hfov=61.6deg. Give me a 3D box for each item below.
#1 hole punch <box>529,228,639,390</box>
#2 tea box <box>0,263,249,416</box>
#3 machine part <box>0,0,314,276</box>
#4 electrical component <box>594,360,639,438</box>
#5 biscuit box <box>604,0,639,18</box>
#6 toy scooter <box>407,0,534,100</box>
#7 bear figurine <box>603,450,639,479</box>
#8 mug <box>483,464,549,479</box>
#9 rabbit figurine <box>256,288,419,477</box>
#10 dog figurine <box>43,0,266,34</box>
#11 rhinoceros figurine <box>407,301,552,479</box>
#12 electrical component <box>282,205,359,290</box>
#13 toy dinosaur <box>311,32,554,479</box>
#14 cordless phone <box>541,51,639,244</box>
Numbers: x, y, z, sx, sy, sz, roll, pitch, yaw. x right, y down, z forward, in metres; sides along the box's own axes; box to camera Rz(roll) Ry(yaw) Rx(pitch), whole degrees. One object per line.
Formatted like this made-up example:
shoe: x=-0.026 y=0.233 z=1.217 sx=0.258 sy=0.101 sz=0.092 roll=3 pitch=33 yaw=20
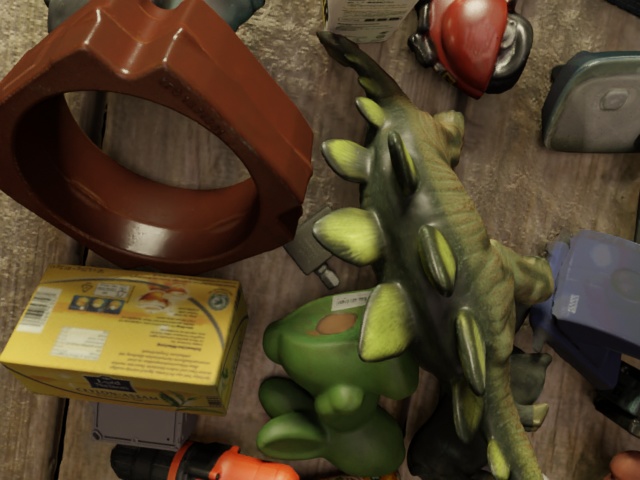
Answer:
hole punch: x=0.258 y=0.056 z=0.472 sx=0.116 sy=0.092 sz=0.142 roll=37 pitch=59 yaw=-10
tea box: x=-0.153 y=0.081 z=0.448 sx=0.170 sy=0.068 sz=0.098 roll=7 pitch=52 yaw=4
machine part: x=-0.121 y=-0.065 z=0.399 sx=0.201 sy=0.087 sz=0.201 roll=-19 pitch=134 yaw=30
electrical component: x=0.328 y=0.167 z=0.497 sx=0.134 sy=0.115 sz=0.058 roll=28 pitch=91 yaw=-7
biscuit box: x=0.347 y=-0.227 z=0.489 sx=0.203 sy=0.063 sz=0.059 roll=23 pitch=92 yaw=-6
toy scooter: x=0.123 y=-0.221 z=0.470 sx=0.135 sy=0.075 sz=0.183 roll=12 pitch=95 yaw=1
bear figurine: x=0.353 y=0.277 z=0.523 sx=0.196 sy=0.132 sz=0.120 roll=21 pitch=93 yaw=13
mug: x=0.186 y=0.276 z=0.521 sx=0.109 sy=0.081 sz=0.107 roll=-38 pitch=107 yaw=-4
rabbit figurine: x=0.020 y=0.147 z=0.478 sx=0.159 sy=0.121 sz=0.170 roll=-13 pitch=109 yaw=2
dog figurine: x=-0.100 y=-0.218 z=0.392 sx=0.191 sy=0.108 sz=0.219 roll=17 pitch=129 yaw=-8
rhinoceros figurine: x=0.149 y=0.142 z=0.495 sx=0.112 sy=0.073 sz=0.190 roll=27 pitch=88 yaw=30
electrical component: x=-0.001 y=-0.002 z=0.507 sx=0.063 sy=0.021 sz=0.094 roll=-39 pitch=95 yaw=0
toy dinosaur: x=0.092 y=0.032 z=0.400 sx=0.105 sy=0.198 sz=0.471 roll=-32 pitch=77 yaw=32
cordless phone: x=0.277 y=-0.074 z=0.491 sx=0.147 sy=0.089 sz=0.184 roll=-1 pitch=99 yaw=-4
